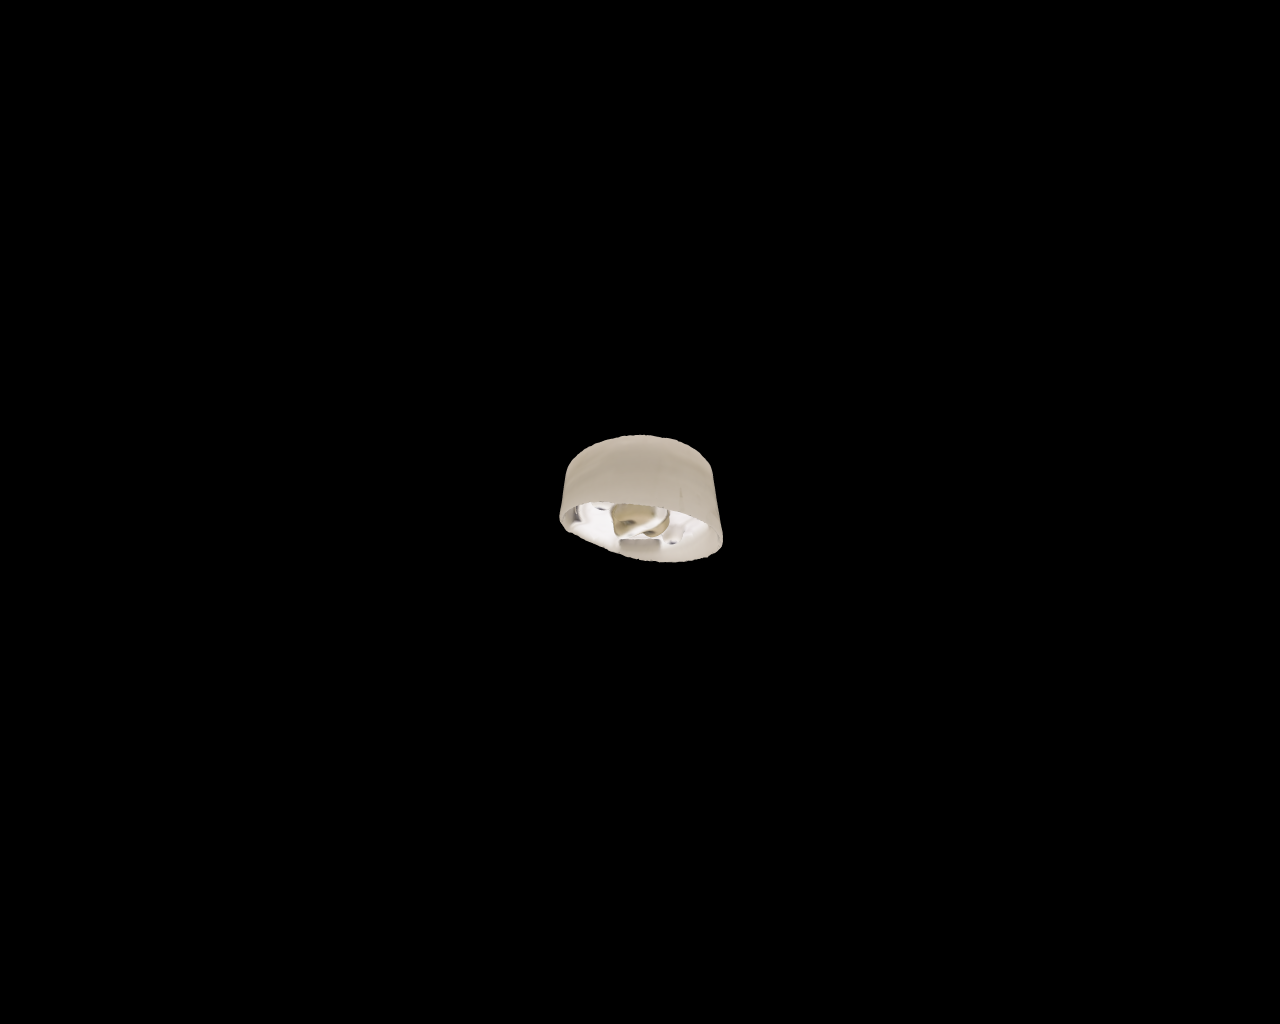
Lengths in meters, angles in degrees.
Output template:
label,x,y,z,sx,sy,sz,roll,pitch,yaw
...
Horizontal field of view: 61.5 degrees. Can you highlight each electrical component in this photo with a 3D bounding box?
label,x,y,z,sx,sy,sz,roll,pitch,yaw
electrical component,0.001,-0.003,0.650,0.099,0.064,0.099,0,-30,0
